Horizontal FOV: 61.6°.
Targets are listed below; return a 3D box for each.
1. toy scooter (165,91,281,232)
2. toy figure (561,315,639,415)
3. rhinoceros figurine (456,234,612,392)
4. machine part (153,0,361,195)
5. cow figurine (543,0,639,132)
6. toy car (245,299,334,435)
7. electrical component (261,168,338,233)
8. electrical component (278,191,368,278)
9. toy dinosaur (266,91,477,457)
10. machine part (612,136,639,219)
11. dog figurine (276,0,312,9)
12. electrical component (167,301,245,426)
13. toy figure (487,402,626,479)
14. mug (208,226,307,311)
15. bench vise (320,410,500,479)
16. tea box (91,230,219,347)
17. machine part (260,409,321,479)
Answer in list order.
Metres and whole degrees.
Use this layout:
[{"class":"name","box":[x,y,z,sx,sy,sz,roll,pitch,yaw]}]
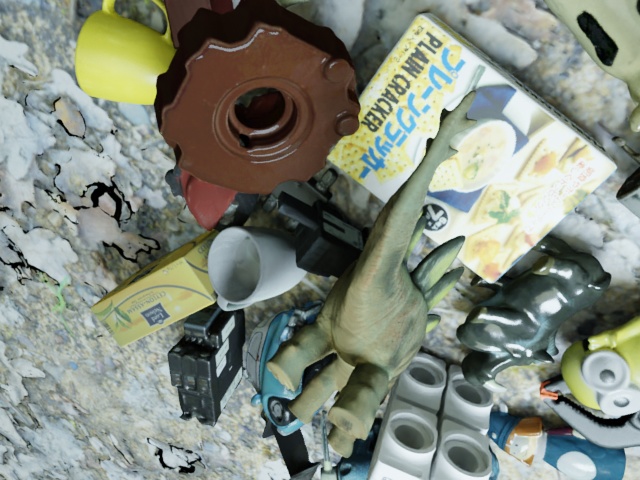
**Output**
[{"class":"toy scooter","box":[-0.112,-0.096,0.578,0.135,0.075,0.183,28,119,-15]},{"class":"toy figure","box":[0.328,0.108,0.521,0.180,0.089,0.082,-29,67,6]},{"class":"rhinoceros figurine","box":[0.213,0.080,0.566,0.112,0.073,0.190,32,118,-9]},{"class":"machine part","box":[-0.053,-0.116,0.467,0.179,0.056,0.179,-10,140,-9]},{"class":"cow figurine","box":[0.243,-0.160,0.410,0.085,0.127,0.195,-38,95,32]},{"class":"toy car","box":[-0.043,0.147,0.663,0.103,0.109,0.161,14,110,31]},{"class":"electrical component","box":[-0.023,-0.054,0.608,0.063,0.021,0.094,41,120,-2]},{"class":"electrical component","box":[-0.001,-0.002,0.573,0.119,0.075,0.047,24,122,-24]},{"class":"toy dinosaur","box":[0.049,0.074,0.495,0.105,0.198,0.470,34,155,15]},{"class":"machine part","box":[0.346,-0.007,0.455,0.243,0.079,0.079,43,120,10]},{"class":"dog figurine","box":[0.015,-0.285,0.466,0.191,0.121,0.172,-24,69,-6]},{"class":"electrical component","box":[-0.140,0.146,0.685,0.058,0.115,0.134,7,115,11]},{"class":"toy figure","box":[0.266,0.236,0.624,0.155,0.057,0.064,11,86,16]},{"class":"mug","box":[-0.064,0.035,0.608,0.081,0.107,0.109,40,116,30]},{"class":"bench vise","box":[0.107,0.303,0.615,0.224,0.241,0.128,4,112,-1]},{"class":"tea box","box":[-0.189,0.058,0.672,0.170,0.098,0.068,-26,103,25]},{"class":"machine part","box":[-0.045,0.257,0.707,0.039,0.139,0.084,6,120,-30]}]
